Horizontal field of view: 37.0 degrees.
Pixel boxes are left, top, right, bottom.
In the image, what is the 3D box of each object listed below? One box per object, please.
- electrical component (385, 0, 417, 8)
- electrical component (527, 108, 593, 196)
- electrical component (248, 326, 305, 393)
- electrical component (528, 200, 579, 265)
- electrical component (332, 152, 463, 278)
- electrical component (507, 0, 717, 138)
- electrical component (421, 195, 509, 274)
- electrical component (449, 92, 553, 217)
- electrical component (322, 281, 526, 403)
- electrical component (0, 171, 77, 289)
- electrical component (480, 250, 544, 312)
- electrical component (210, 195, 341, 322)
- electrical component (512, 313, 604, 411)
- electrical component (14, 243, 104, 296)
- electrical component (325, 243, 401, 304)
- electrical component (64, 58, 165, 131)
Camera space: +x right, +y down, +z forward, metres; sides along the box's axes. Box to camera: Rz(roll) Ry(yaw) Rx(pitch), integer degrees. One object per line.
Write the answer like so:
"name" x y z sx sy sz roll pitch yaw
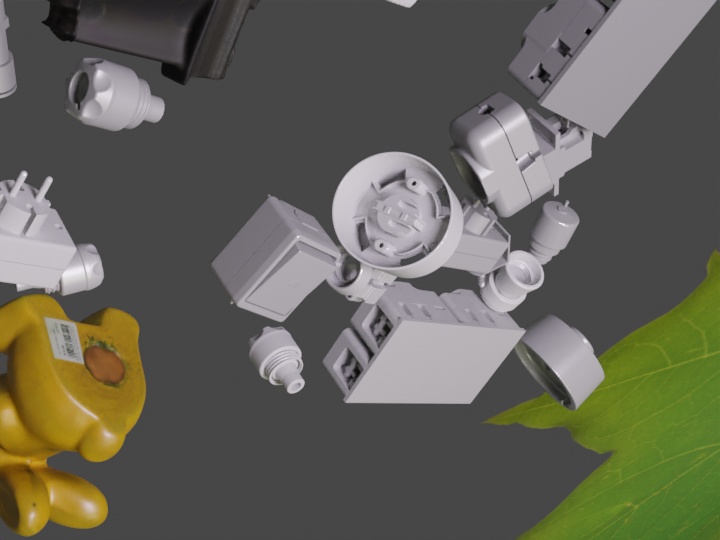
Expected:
"electrical component" 0.017 -0.209 0.741 0.081 0.043 0.043 6 126 -44
"electrical component" 0.178 -0.113 0.986 0.064 0.042 0.081 -29 144 -14
"electrical component" -0.072 0.084 0.973 0.043 0.062 0.043 -23 142 -19
"electrical component" 0.190 -0.033 1.085 0.040 0.040 0.078 -7 135 -35
"electrical component" 0.034 -0.044 0.897 0.099 0.099 0.064 -43 150 8
"electrical component" 0.218 -0.213 0.893 0.105 0.060 0.186 14 120 -47
"electrical component" 0.101 -0.043 0.993 0.083 0.047 0.075 8 124 -45
"electrical component" 0.118 -0.096 0.927 0.059 0.053 0.095 -33 126 -6
"electrical component" 0.064 0.075 1.080 0.186 0.060 0.105 7 125 -44
"electrical component" -0.232 -0.034 0.720 0.083 0.047 0.075 11 122 -46
"electrical component" 0.153 0.012 1.090 0.045 0.045 0.055 -10 156 -32
"electrical component" -0.072 -0.001 0.881 0.096 0.061 0.062 -48 143 13
"electrical component" 0.227 0.097 1.207 0.060 0.108 0.108 -39 145 -8
"electrical component" -0.220 0.002 0.782 0.061 0.035 0.035 -16 139 -24
"electrical component" 0.000 0.000 0.957 0.066 0.048 0.055 -51 150 18
"electrical component" -0.157 -0.112 0.702 0.062 0.043 0.043 11 123 -48
